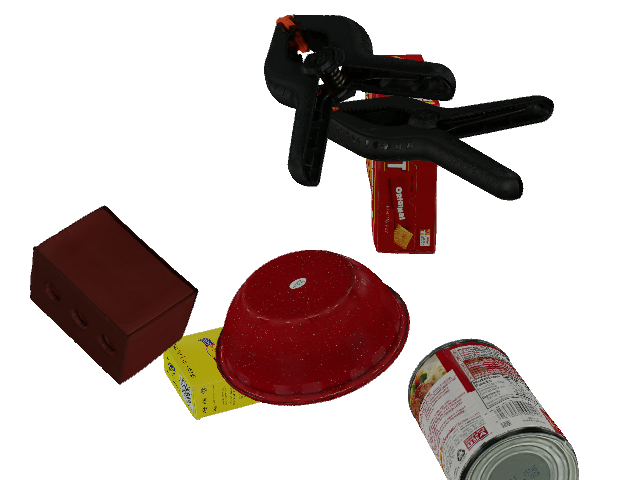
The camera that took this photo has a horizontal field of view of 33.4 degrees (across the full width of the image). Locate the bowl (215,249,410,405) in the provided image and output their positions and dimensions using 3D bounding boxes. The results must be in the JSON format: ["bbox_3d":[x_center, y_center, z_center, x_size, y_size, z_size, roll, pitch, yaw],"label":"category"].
[{"bbox_3d":[-0.012,0.056,0.853,0.162,0.055,0.162,-10,34,7],"label":"bowl"}]

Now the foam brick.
[{"bbox_3d":[-0.117,0.031,0.599,0.051,0.078,0.053,-38,-20,-37],"label":"foam brick"}]

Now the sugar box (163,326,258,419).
[{"bbox_3d":[-0.060,0.118,1.069,0.176,0.048,0.093,-15,32,-22],"label":"sugar box"}]

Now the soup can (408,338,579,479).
[{"bbox_3d":[0.095,0.108,0.603,0.068,0.068,0.102,0,22,-12],"label":"soup can"}]

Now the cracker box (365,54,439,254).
[{"bbox_3d":[0.087,-0.101,1.178,0.072,0.164,0.213,-1,23,1],"label":"cracker box"}]

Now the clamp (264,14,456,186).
[{"bbox_3d":[0.017,-0.114,0.727,0.120,0.039,0.171,-23,44,2],"label":"clamp"}]

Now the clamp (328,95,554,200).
[{"bbox_3d":[0.102,-0.100,0.953,0.210,0.036,0.164,13,36,23],"label":"clamp"}]
